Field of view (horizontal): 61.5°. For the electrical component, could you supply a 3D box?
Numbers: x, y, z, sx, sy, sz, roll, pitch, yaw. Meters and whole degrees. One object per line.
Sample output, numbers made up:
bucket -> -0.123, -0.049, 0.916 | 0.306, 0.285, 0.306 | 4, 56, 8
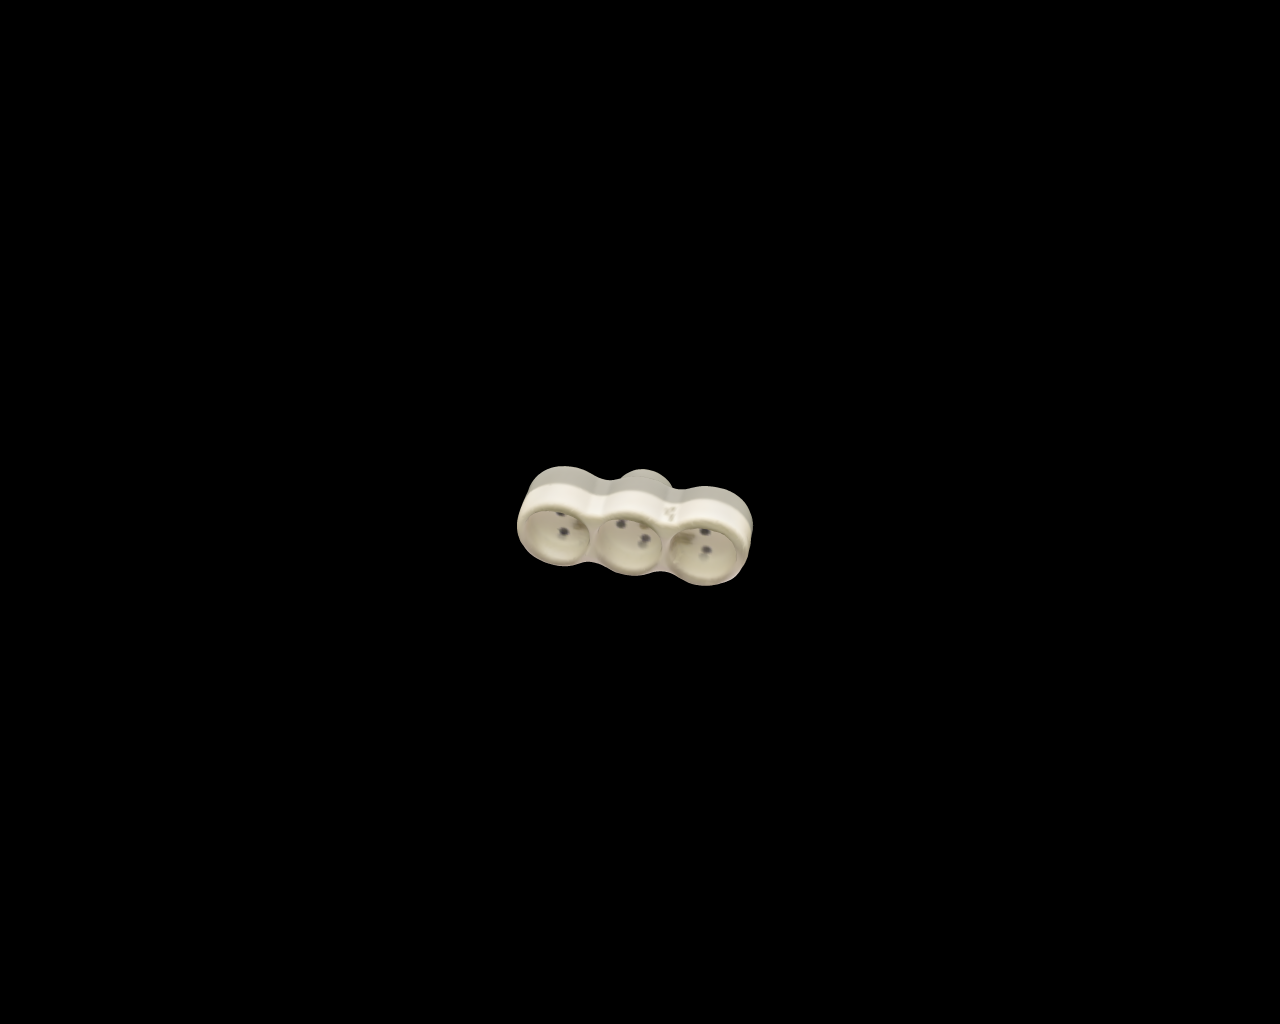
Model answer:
electrical component -> 0.001, -0.003, 0.650 | 0.138, 0.052, 0.074 | 7, 40, 9
